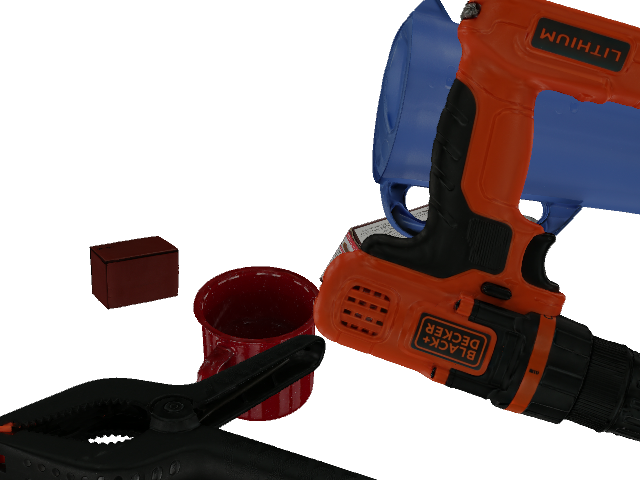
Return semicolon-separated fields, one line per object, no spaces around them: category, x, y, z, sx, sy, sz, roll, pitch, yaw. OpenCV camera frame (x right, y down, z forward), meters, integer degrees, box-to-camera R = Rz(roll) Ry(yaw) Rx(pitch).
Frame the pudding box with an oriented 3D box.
pudding box;0.065;0.012;1.020;0.113;0.039;0.090;-19;-26;-32

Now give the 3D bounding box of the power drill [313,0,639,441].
power drill;0.107;-0.011;0.502;0.184;0.188;0.057;18;6;2

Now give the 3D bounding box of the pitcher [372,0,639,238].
pitcher;0.163;-0.079;0.824;0.242;0.149;0.145;10;43;-5

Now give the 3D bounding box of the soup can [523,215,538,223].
soup can;0.218;0.030;1.219;0.068;0.102;0.068;-2;29;1

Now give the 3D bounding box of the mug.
mug;-0.051;0.084;0.776;0.093;0.081;0.117;17;36;23

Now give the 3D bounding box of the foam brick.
foam brick;-0.188;0.031;1.081;0.078;0.051;0.053;-10;21;-27

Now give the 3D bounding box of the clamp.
clamp;-0.075;0.099;0.581;0.210;0.036;0.164;0;24;-6
